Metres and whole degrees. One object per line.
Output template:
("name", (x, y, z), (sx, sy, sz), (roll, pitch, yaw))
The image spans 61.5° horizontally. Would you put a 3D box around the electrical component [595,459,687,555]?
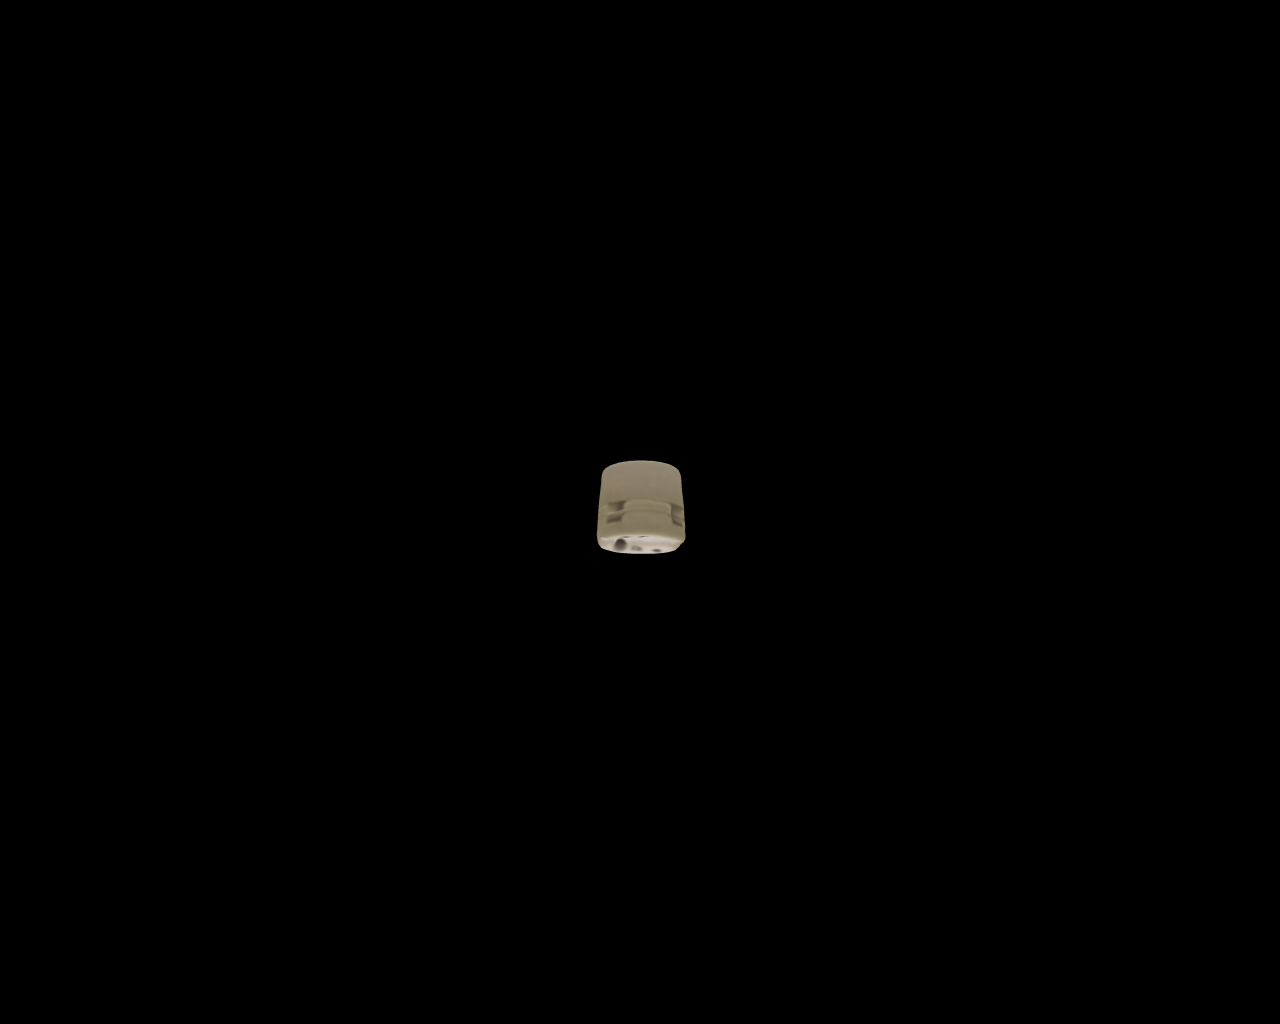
("electrical component", (0.001, -0.003, 0.650), (0.055, 0.047, 0.055), (0, -15, 0))
